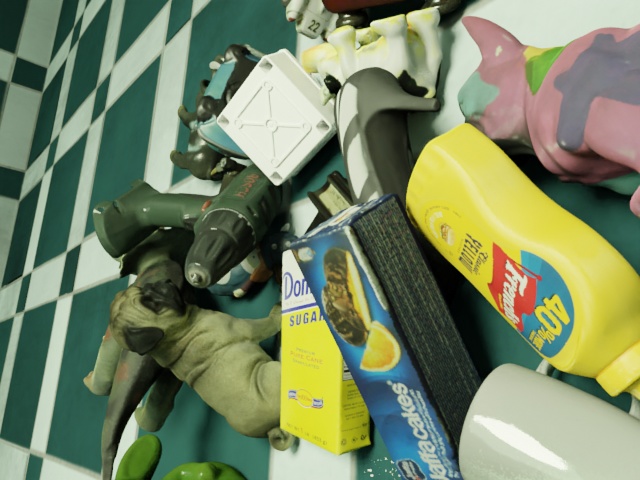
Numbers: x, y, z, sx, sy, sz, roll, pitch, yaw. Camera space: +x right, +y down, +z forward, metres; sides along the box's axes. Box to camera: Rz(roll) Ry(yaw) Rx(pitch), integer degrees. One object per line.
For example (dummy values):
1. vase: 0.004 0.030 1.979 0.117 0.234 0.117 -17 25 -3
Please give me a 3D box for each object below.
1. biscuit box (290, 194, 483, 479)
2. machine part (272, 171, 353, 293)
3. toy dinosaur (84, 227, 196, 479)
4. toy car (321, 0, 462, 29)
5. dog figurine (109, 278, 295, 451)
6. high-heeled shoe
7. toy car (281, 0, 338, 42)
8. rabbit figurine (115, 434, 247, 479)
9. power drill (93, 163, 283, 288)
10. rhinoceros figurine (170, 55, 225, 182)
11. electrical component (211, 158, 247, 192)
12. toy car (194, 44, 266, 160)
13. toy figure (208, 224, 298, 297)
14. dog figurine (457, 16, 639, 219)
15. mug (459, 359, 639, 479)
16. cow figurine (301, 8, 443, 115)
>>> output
1. biscuit box: 0.057 0.074 0.371 0.059 0.063 0.202 -18 101 45
2. machine part: -0.001 -0.002 0.577 0.084 0.039 0.138 46 112 39
3. toy dinosaur: -0.210 0.096 0.682 0.405 0.131 0.192 -126 52 -61
4. toy car: 0.067 -0.268 0.548 0.053 0.089 0.202 -36 30 -25
5. dog figurine: -0.116 0.131 0.548 0.121 0.190 0.172 -58 42 20
6. high-heeled shoe: 0.048 -0.025 0.472 0.145 0.086 0.248 20 108 59
7. toy car: 0.008 -0.344 0.655 0.056 0.073 0.201 6 82 52
8. rabbit figurine: -0.170 0.281 0.576 0.159 0.170 0.121 35 105 50
9. power drill: -0.155 -0.022 0.616 0.207 0.085 0.232 -5 28 26
10. rhinoceros figurine: -0.164 -0.184 0.813 0.112 0.073 0.190 11 86 54
11. electrical component: -0.129 -0.061 0.749 0.078 0.045 0.102 32 102 53
12. toy car: -0.109 -0.174 0.723 0.103 0.109 0.161 147 138 -62
13. toy figure: -0.084 0.029 0.655 0.154 0.058 0.064 -27 96 42
14. dog figurine: 0.182 -0.102 0.330 0.191 0.108 0.219 -55 39 24
15. mug: 0.155 0.120 0.316 0.107 0.080 0.109 16 53 45
16. cow figurine: 0.048 -0.169 0.546 0.167 0.068 0.098 9 119 54
